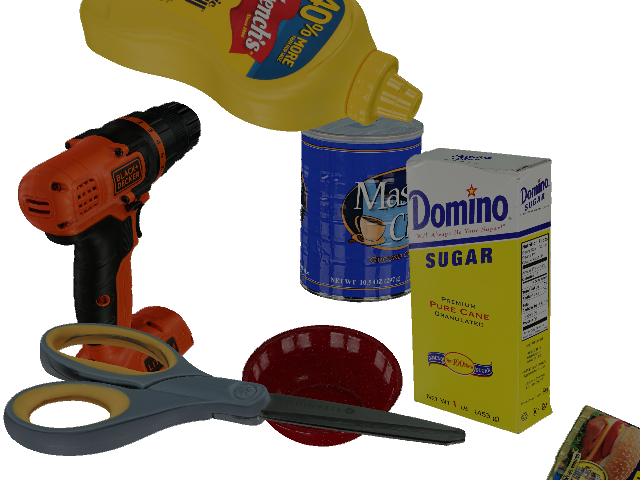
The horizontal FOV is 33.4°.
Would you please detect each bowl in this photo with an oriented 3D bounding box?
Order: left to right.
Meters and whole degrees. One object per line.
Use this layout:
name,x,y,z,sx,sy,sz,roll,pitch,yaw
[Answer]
bowl,0.002,0.157,1.084,0.162,0.055,0.162,-1,35,1

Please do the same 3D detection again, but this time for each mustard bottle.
mustard bottle,-0.032,-0.113,0.600,0.192,0.096,0.058,26,-29,13

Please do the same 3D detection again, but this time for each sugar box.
sugar box,0.105,0.031,0.709,0.094,0.176,0.048,10,22,44

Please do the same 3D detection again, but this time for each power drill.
power drill,-0.137,0.004,0.773,0.057,0.188,0.184,8,26,26

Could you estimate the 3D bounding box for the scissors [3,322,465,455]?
scissors,-0.049,0.078,0.459,0.202,0.016,0.096,15,31,24

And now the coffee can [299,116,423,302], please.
coffee can,0.033,-0.031,0.905,0.103,0.140,0.103,1,17,0

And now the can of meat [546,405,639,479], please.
can of meat,0.216,0.177,0.784,0.084,0.057,0.101,22,39,23
